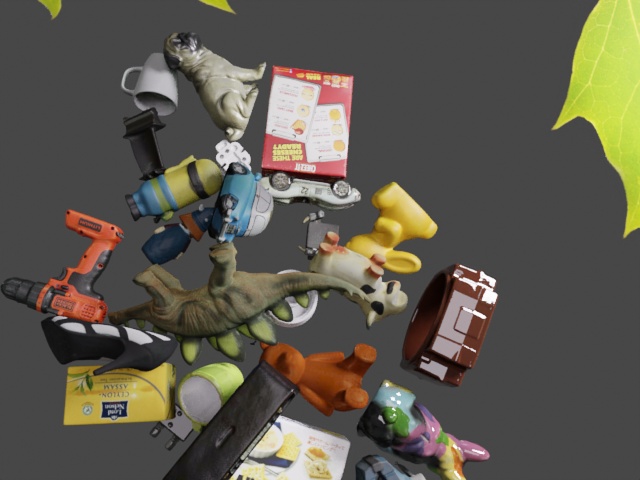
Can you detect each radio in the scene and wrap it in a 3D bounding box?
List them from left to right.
[{"bbox_3d":[-0.130,0.300,0.842,0.073,0.131,0.229,39,81,13],"label":"radio"}]

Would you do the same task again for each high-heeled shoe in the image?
[{"bbox_3d":[-0.364,0.162,0.919,0.145,0.249,0.086,-21,122,-45],"label":"high-heeled shoe"}]

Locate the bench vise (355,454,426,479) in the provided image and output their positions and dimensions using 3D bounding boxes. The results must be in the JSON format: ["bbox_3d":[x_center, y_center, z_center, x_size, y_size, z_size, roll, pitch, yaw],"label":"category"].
[{"bbox_3d":[0.091,0.483,0.865,0.224,0.129,0.240,-16,81,-25],"label":"bench vise"}]

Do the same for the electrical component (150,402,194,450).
[{"bbox_3d":[-0.252,0.320,0.952,0.063,0.021,0.094,40,77,3],"label":"electrical component"}]

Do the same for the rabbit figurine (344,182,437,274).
[{"bbox_3d":[0.127,-0.004,1.035,0.173,0.122,0.162,-41,95,1],"label":"rabbit figurine"}]

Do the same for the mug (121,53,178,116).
[{"bbox_3d":[-0.326,-0.309,1.050,0.110,0.080,0.107,8,66,-6],"label":"mug"}]

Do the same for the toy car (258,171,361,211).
[{"bbox_3d":[-0.022,-0.090,1.038,0.202,0.073,0.056,7,80,-5],"label":"toy car"}]

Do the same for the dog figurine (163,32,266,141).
[{"bbox_3d":[-0.217,-0.290,1.019,0.190,0.121,0.172,16,59,-14],"label":"dog figurine"}]

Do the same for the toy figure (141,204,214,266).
[{"bbox_3d":[-0.258,-0.013,1.002,0.154,0.064,0.058,-37,51,-16],"label":"toy figure"}]

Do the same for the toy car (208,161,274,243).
[{"bbox_3d":[-0.134,-0.060,0.954,0.103,0.109,0.162,16,36,-14],"label":"toy car"}]

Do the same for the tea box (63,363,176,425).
[{"bbox_3d":[-0.339,0.262,0.919,0.170,0.068,0.098,-3,74,-2],"label":"tea box"}]

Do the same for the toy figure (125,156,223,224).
[{"bbox_3d":[-0.268,-0.089,1.001,0.180,0.089,0.082,-25,126,-15],"label":"toy figure"}]

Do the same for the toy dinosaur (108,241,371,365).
[{"bbox_3d":[-0.157,0.105,0.934,0.472,0.105,0.198,-14,103,11],"label":"toy dinosaur"}]

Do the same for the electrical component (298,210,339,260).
[{"bbox_3d":[-0.001,-0.004,1.038,0.078,0.045,0.102,12,77,-3],"label":"electrical component"}]

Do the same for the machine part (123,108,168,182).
[{"bbox_3d":[-0.331,-0.181,1.033,0.084,0.039,0.139,-15,84,7],"label":"machine part"}]

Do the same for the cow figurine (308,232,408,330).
[{"bbox_3d":[0.070,0.082,0.985,0.195,0.127,0.085,25,33,-2],"label":"cow figurine"}]

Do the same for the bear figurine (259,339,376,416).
[{"bbox_3d":[-0.017,0.228,0.950,0.196,0.132,0.120,23,55,-6],"label":"bear figurine"}]

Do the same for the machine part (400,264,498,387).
[{"bbox_3d":[0.221,0.150,0.952,0.087,0.201,0.201,23,77,2],"label":"machine part"}]

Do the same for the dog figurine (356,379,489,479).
[{"bbox_3d":[0.180,0.343,0.926,0.219,0.191,0.108,28,70,15],"label":"dog figurine"}]
